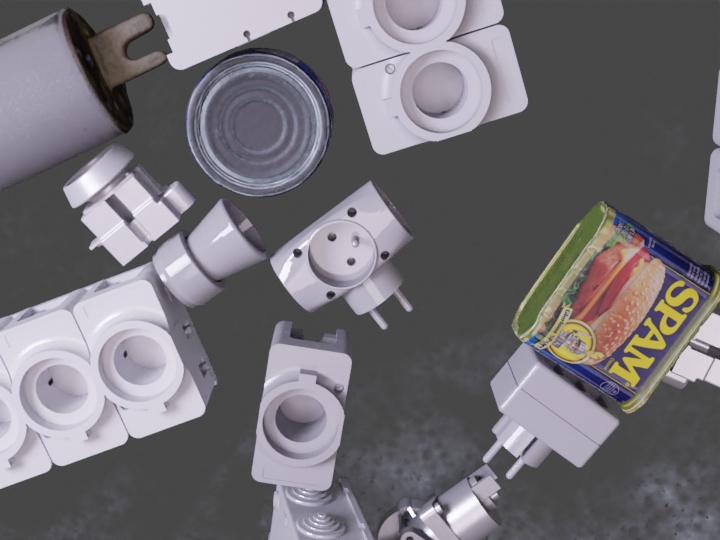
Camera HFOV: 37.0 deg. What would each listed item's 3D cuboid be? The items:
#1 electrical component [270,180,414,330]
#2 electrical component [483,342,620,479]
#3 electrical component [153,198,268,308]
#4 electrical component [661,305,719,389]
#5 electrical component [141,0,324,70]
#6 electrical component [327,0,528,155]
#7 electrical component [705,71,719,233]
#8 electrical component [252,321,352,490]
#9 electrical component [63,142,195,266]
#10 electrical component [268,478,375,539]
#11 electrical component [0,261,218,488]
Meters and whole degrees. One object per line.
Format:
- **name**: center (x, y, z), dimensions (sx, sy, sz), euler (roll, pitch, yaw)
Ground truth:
- **electrical component**: center (0.000, 0.000, 0.648), dimensions (0.077, 0.044, 0.079), euler (-36, 102, 8)
- **electrical component**: center (0.109, 0.097, 0.672), dimensions (0.066, 0.047, 0.076), euler (36, 102, -9)
- **electrical component**: center (-0.090, -0.010, 0.645), dimensions (0.055, 0.045, 0.045), euler (-36, 102, 9)
- **electrical component**: center (0.224, 0.050, 0.662), dimensions (0.055, 0.048, 0.066), euler (23, 103, 2)
- **electrical component**: center (-0.069, -0.153, 0.603), dimensions (0.089, 0.055, 0.050), euler (-22, 103, 5)
- **electrical component**: center (0.029, -0.150, 0.601), dimensions (0.089, 0.061, 0.150), euler (-17, 104, 4)
- **electrical component**: center (0.256, -0.092, 0.617), dimensions (0.089, 0.061, 0.150), euler (1, 104, -1)
- **electrical component**: center (-0.036, 0.085, 0.664), dimensions (0.050, 0.055, 0.089), euler (9, 104, -3)
- **electrical component**: center (-0.141, -0.041, 0.637), dimensions (0.066, 0.048, 0.055), euler (-38, 109, 9)
- **electrical component**: center (-0.028, 0.187, 0.669), dimensions (0.048, 0.099, 0.099), euler (5, 105, -14)
- **electrical component**: center (-0.176, 0.065, 0.655), dimensions (0.150, 0.061, 0.089), euler (-20, 103, 5)
